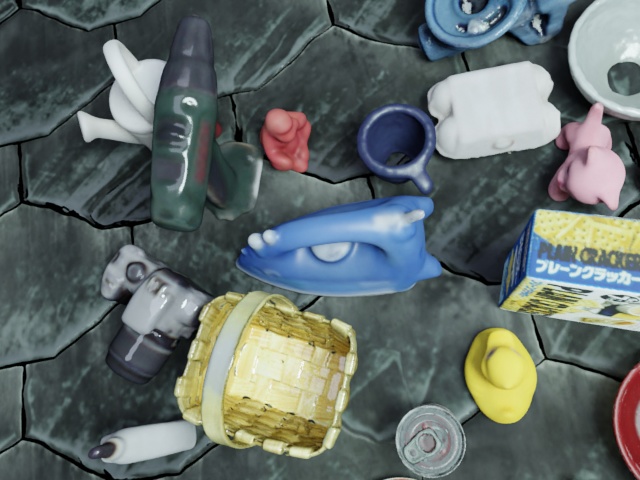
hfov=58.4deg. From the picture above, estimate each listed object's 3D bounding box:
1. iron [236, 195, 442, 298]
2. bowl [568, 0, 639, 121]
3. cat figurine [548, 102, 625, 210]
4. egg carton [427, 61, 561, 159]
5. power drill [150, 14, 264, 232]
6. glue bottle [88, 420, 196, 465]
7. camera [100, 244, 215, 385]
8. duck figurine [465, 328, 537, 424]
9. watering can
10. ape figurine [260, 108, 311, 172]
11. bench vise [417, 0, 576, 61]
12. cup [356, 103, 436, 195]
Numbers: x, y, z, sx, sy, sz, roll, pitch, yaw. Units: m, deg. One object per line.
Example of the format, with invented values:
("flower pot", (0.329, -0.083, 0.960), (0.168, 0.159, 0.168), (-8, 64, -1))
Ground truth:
("iron", (0.006, 0.002, 0.661), (0.258, 0.141, 0.118), (-8, 75, 9))
("bowl", (0.374, -0.208, 0.678), (0.167, 0.075, 0.167), (-3, 76, 10))
("cat figurine", (0.302, -0.089, 0.640), (0.067, 0.118, 0.128), (8, 78, 13))
("egg carton", (0.210, -0.155, 0.699), (0.150, 0.069, 0.107), (-10, 75, 8))
("power drill", (-0.135, -0.112, 0.681), (0.075, 0.209, 0.230), (4, 77, 12))
("glue bottle", (-0.202, 0.224, 0.628), (0.078, 0.173, 0.037), (-13, 74, 8))
("camera", (-0.216, 0.095, 0.701), (0.143, 0.101, 0.137), (31, 84, 16))
("duck figurine", (0.197, 0.145, 0.618), (0.077, 0.086, 0.104), (-5, 75, 10))
("watering can", (-0.216, -0.170, 0.718), (0.100, 0.194, 0.173), (42, 87, 17))
("ape figurine", (-0.046, -0.135, 0.731), (0.076, 0.092, 0.078), (39, 86, 17))
("bench vise", (0.211, -0.308, 0.658), (0.207, 0.220, 0.121), (-30, 73, 2))
("cup", (0.101, -0.095, 0.691), (0.091, 0.095, 0.117), (-32, 73, 2))
